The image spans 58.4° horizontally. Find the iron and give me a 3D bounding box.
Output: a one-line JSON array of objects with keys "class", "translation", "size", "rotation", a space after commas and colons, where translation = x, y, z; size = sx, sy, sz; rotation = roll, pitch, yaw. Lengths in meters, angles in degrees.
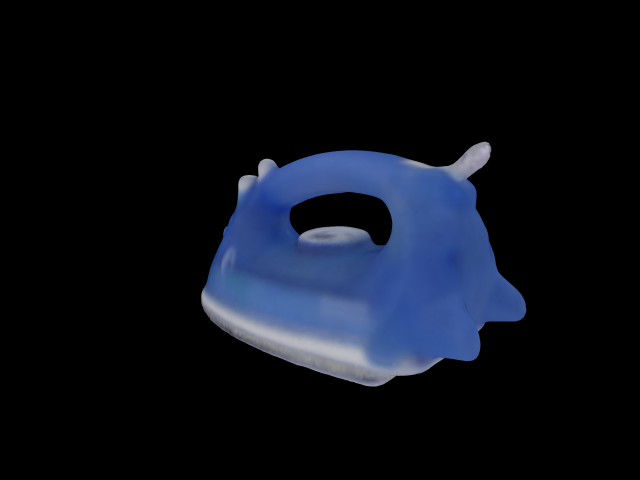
[{"class": "iron", "translation": [0.004, 0.001, 0.400], "size": [0.257, 0.141, 0.119], "rotation": [8, 14, 35]}]
